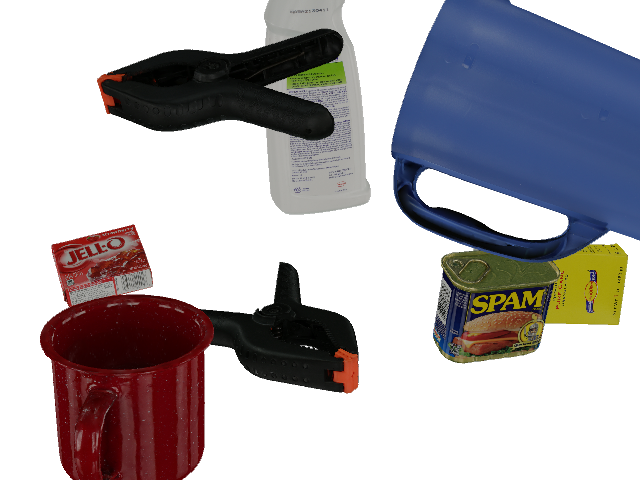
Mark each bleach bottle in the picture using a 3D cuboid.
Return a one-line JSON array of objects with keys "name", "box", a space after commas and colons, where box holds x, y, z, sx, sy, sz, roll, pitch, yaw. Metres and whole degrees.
[{"name": "bleach bottle", "box": [-0.002, -0.150, 1.009, 0.102, 0.251, 0.068, -9, 32, -15]}]

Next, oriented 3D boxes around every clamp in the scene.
[{"name": "clamp", "box": [-0.032, 0.067, 0.855, 0.164, 0.036, 0.210, -21, 27, -39]}, {"name": "clamp", "box": [-0.063, -0.111, 0.734, 0.171, 0.039, 0.120, 5, 34, 12]}]

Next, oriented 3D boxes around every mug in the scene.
[{"name": "mug", "box": [-0.107, 0.090, 0.581, 0.093, 0.081, 0.117, 4, 23, 5]}]

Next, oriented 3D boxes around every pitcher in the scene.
[{"name": "pitcher", "box": [0.175, -0.067, 0.745, 0.243, 0.149, 0.144, 23, 47, 9]}]

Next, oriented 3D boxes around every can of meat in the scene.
[{"name": "can of meat", "box": [0.153, 0.058, 0.949, 0.102, 0.084, 0.057, -5, 33, -16]}]

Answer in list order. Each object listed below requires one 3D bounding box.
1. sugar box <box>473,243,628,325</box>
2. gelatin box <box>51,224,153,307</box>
[{"name": "sugar box", "box": [0.269, 0.051, 1.268, 0.176, 0.093, 0.048, 0, 19, -4]}, {"name": "gelatin box", "box": [-0.221, 0.025, 1.080, 0.089, 0.030, 0.073, -14, 42, -15]}]
